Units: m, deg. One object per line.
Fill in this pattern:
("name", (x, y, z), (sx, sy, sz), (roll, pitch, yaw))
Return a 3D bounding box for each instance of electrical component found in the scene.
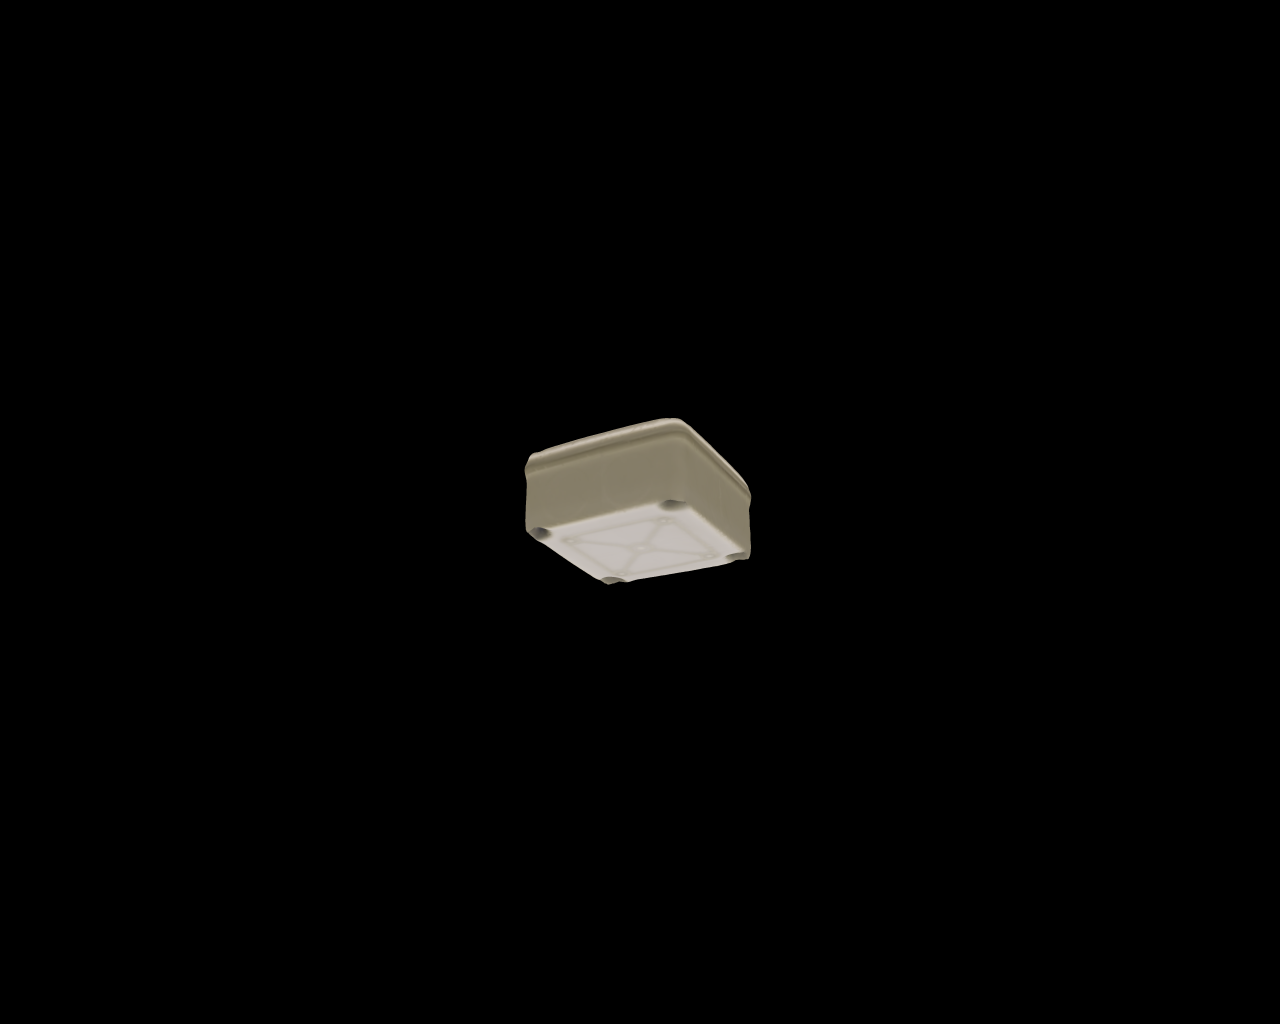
("electrical component", (0.001, -0.003, 0.650), (0.108, 0.056, 0.108), (-12, -27, 25))
